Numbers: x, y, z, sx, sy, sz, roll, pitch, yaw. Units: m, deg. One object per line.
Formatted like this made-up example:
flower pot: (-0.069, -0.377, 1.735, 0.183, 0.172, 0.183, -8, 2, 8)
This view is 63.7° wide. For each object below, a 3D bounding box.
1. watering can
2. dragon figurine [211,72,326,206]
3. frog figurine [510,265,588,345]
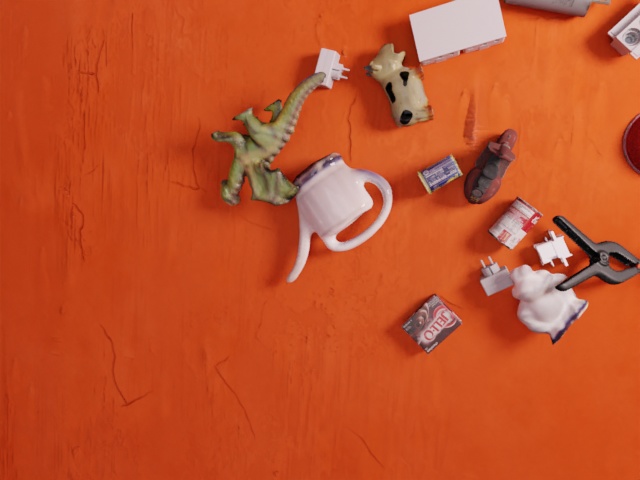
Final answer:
watering can: (0.004, -0.062, 1.233, 0.344, 0.225, 0.104, -36, -7, 17)
dragon figurine: (-0.114, -0.203, 1.228, 0.406, 0.243, 0.123, -23, -3, 33)
frog figurine: (0.473, 0.123, 1.113, 0.160, 0.135, 0.124, 41, 30, 14)
